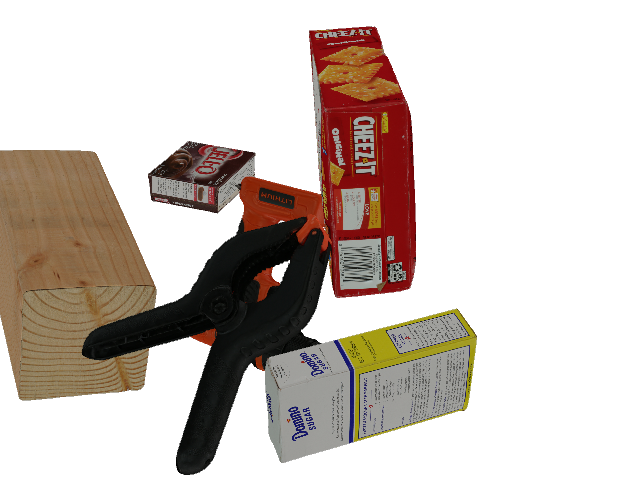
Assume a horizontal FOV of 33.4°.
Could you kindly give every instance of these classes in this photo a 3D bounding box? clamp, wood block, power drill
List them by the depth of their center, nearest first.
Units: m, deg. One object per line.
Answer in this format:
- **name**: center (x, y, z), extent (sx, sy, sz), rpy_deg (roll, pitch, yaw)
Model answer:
- **clamp**: center (-0.055, 0.058, 0.655), extent (0.171, 0.120, 0.039), rpy_deg (-38, -24, 1)
- **wood block**: center (-0.194, 0.017, 0.799), extent (0.090, 0.091, 0.206), rpy_deg (-2, 31, -24)
- **power drill**: center (-0.041, 0.039, 1.077), extent (0.185, 0.187, 0.057), rpy_deg (17, 1, 27)

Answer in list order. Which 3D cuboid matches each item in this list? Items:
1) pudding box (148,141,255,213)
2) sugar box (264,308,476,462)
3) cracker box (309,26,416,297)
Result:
- **pudding box**: center (-0.138, -0.076, 1.259), extent (0.090, 0.039, 0.113), rpy_deg (10, 31, 17)
- **sugar box**: center (0.042, 0.122, 0.905), extent (0.176, 0.093, 0.048), rpy_deg (-11, 39, -14)
- **cracker box**: center (0.033, -0.075, 0.909), extent (0.072, 0.164, 0.213), rpy_deg (-5, 27, -1)
